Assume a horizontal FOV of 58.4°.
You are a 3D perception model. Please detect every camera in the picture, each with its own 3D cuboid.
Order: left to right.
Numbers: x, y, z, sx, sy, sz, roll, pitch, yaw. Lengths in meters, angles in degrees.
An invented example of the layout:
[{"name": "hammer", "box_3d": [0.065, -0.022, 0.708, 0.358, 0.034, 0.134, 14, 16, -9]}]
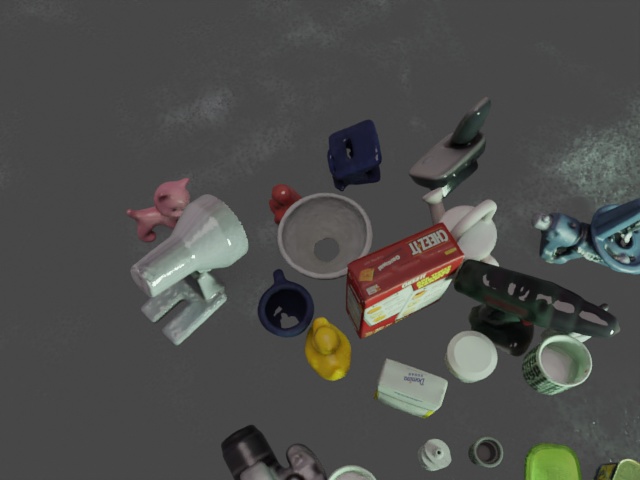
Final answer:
[{"name": "camera", "box_3d": [-0.080, 0.343, 0.862, 0.143, 0.101, 0.136, -30, 69, -11]}]

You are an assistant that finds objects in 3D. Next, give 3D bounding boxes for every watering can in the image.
[{"name": "watering can", "box_3d": [0.236, -0.011, 0.960, 0.172, 0.194, 0.101, 30, 70, 14]}]

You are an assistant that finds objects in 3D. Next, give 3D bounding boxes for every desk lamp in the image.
[{"name": "desk lamp", "box_3d": [-0.212, 0.049, 0.935, 0.117, 0.213, 0.203, 39, 73, 17]}]

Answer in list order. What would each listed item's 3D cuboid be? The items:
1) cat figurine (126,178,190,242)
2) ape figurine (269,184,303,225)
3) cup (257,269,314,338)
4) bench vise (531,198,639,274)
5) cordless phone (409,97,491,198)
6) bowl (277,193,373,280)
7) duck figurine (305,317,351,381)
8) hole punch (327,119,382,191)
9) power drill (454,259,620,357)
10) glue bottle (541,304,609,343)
[{"name": "cat figurine", "box_3d": [-0.286, -0.061, 1.038, 0.128, 0.118, 0.067, -20, 67, -7]}, {"name": "ape figurine", "box_3d": [-0.066, -0.071, 1.051, 0.076, 0.092, 0.078, 13, 67, 8]}, {"name": "cup", "box_3d": [-0.057, 0.115, 0.966, 0.091, 0.095, 0.117, -14, 66, -4]}, {"name": "bench vise", "box_3d": [0.466, -0.009, 0.939, 0.207, 0.220, 0.121, -3, 66, 1]}, {"name": "cordless phone", "box_3d": [0.240, -0.174, 1.037, 0.094, 0.185, 0.148, 40, 73, 18]}, {"name": "bowl", "box_3d": [0.009, 0.004, 1.025, 0.167, 0.075, 0.167, -1, 66, 1]}, {"name": "duck figurine", "box_3d": [0.013, 0.176, 0.942, 0.077, 0.086, 0.104, -18, 67, -6]}, {"name": "hole punch", "box_3d": [0.064, -0.162, 1.089, 0.101, 0.091, 0.108, -8, 66, -2]}, {"name": "power drill", "box_3d": [0.315, 0.113, 0.894, 0.229, 0.208, 0.076, 24, 69, 12]}, {"name": "glue bottle", "box_3d": [0.412, 0.131, 0.903, 0.078, 0.173, 0.037, -16, 66, -5]}]
